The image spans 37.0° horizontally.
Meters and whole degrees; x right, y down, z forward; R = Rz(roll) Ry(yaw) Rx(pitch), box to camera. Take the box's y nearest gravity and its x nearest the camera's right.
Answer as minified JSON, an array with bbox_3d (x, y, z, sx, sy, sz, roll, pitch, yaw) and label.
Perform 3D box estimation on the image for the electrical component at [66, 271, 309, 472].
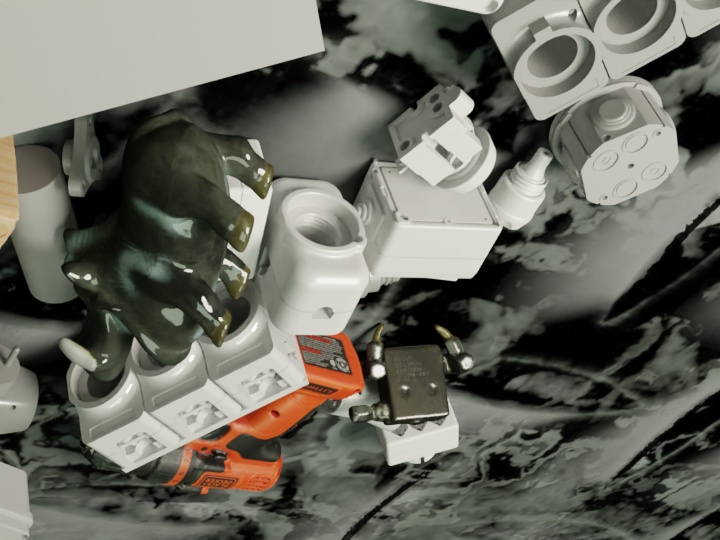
[{"bbox_3d":[-0.124,0.063,0.756,0.150,0.089,0.061,-27,141,9],"label":"electrical component"}]

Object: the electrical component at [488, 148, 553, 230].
[{"bbox_3d":[0.115,-0.059,0.754,0.035,0.035,0.061,6,134,-29],"label":"electrical component"}]

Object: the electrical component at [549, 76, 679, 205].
[{"bbox_3d":[0.174,-0.087,0.732,0.080,0.051,0.080,-12,141,-10],"label":"electrical component"}]

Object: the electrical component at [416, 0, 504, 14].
[{"bbox_3d":[0.032,-0.184,0.550,0.113,0.057,0.078,4,136,-27],"label":"electrical component"}]

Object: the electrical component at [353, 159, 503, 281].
[{"bbox_3d":[0.037,-0.031,0.732,0.096,0.061,0.061,1,138,-24],"label":"electrical component"}]

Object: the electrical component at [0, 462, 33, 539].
[{"bbox_3d":[-0.324,0.186,0.846,0.078,0.057,0.113,-32,140,16],"label":"electrical component"}]

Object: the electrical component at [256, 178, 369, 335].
[{"bbox_3d":[-0.033,-0.013,0.698,0.054,0.095,0.059,2,137,-25],"label":"electrical component"}]

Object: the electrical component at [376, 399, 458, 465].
[{"bbox_3d":[0.050,0.148,0.968,0.066,0.047,0.076,-14,142,-7],"label":"electrical component"}]

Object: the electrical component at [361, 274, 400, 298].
[{"bbox_3d":[0.000,0.000,0.772,0.078,0.040,0.040,-6,140,-16],"label":"electrical component"}]

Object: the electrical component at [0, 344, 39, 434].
[{"bbox_3d":[-0.263,0.077,0.750,0.077,0.043,0.079,13,131,-35],"label":"electrical component"}]

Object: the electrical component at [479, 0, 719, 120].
[{"bbox_3d":[0.148,-0.162,0.622,0.150,0.061,0.089,-28,141,11],"label":"electrical component"}]

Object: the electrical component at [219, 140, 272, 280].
[{"bbox_3d":[-0.102,-0.036,0.679,0.076,0.047,0.083,-3,139,-19],"label":"electrical component"}]

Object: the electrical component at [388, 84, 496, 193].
[{"bbox_3d":[0.055,-0.081,0.695,0.066,0.048,0.055,-37,131,21],"label":"electrical component"}]

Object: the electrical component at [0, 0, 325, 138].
[{"bbox_3d":[-0.121,-0.143,0.531,0.186,0.060,0.105,-16,142,-4],"label":"electrical component"}]

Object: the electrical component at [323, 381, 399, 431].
[{"bbox_3d":[0.002,0.109,0.905,0.065,0.044,0.044,15,130,-30],"label":"electrical component"}]
